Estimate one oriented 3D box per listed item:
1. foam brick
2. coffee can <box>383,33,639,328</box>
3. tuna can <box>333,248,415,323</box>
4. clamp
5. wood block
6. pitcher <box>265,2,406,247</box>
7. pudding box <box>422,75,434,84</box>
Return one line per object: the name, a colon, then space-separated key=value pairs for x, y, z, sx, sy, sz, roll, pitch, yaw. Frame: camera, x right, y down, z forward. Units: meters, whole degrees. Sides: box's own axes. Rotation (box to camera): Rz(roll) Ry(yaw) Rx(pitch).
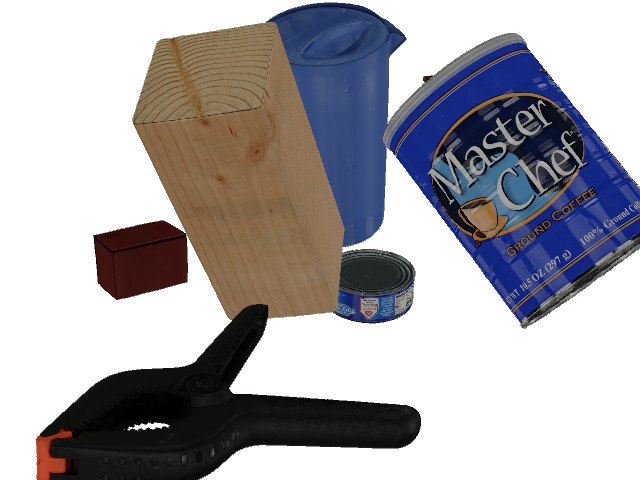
foam brick: x=-0.175 y=0.018 z=1.040 sx=0.078 sy=0.051 sz=0.053 roll=-14 pitch=24 yaw=-29
coffee can: x=0.118 y=-0.035 z=0.625 sx=0.102 sy=0.140 sz=0.103 roll=-34 pitch=-12 yaw=-9
tuna can: x=0.045 y=0.042 z=1.000 sx=0.086 sy=0.034 sz=0.086 roll=0 pitch=27 yaw=0
clamp: x=-0.070 y=0.093 z=0.624 sx=0.209 sy=0.036 sz=0.165 roll=-9 pitch=27 yaw=-30
wood block: x=-0.051 y=-0.042 z=0.772 sx=0.090 sy=0.090 sz=0.206 roll=-6 pitch=-43 yaw=14
pitcher: x=0.000 y=-0.113 z=1.116 sx=0.149 sy=0.243 sz=0.144 roll=17 pitch=43 yaw=25
pudding box: x=0.136 y=-0.091 z=0.870 sx=0.090 sy=0.039 sz=0.113 roll=-4 pitch=43 yaw=-6
